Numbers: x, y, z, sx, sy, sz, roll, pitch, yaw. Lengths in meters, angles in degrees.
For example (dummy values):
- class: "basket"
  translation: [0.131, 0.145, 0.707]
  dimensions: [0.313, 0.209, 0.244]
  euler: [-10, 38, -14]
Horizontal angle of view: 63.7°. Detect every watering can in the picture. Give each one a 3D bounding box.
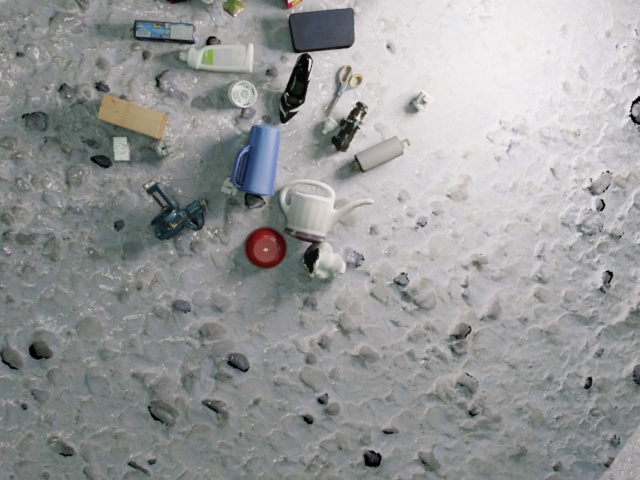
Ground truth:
- class: "watering can"
  translation: [0.006, -0.094, 1.865]
  dimensions: [0.348, 0.104, 0.223]
  euler: [14, 95, 12]

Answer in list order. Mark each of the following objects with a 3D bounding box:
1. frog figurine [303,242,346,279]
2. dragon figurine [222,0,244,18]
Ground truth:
- class: "frog figurine"
  translation: [0.020, 0.076, 1.919]
  dimensions: [0.159, 0.122, 0.137]
  euler: [3, 89, -41]
- class: "dragon figurine"
  translation: [-0.291, -0.963, 1.766]
  dimensions: [0.242, 0.122, 0.411]
  euler: [-8, 88, 4]
